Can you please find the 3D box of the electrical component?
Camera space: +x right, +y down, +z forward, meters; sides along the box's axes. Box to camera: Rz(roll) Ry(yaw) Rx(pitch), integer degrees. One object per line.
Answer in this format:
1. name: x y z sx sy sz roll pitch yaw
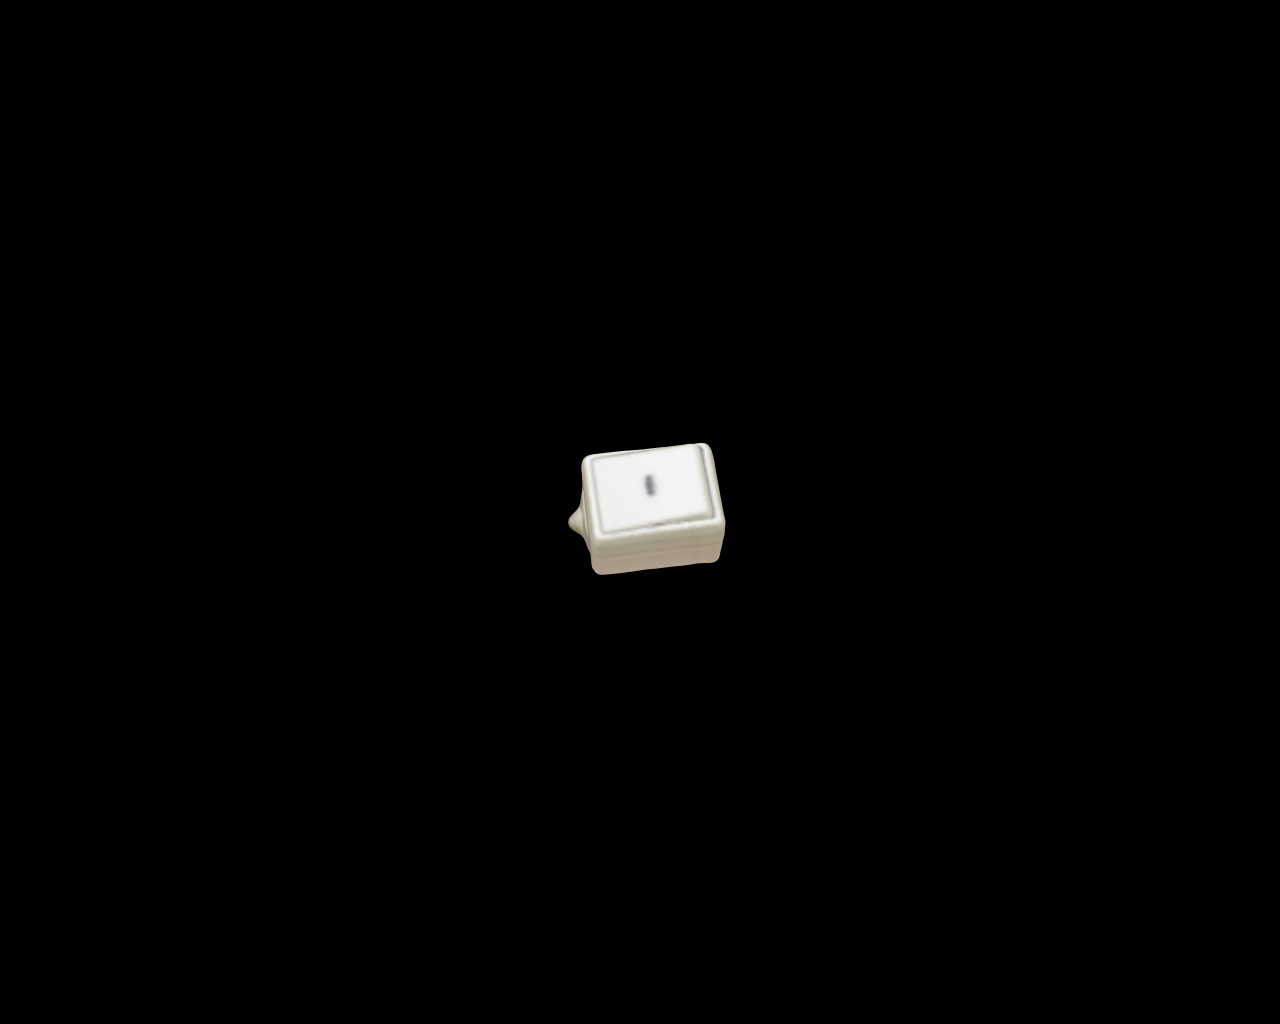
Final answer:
1. electrical component: 0.001 -0.003 0.650 0.096 0.062 0.061 -6 -27 -3
